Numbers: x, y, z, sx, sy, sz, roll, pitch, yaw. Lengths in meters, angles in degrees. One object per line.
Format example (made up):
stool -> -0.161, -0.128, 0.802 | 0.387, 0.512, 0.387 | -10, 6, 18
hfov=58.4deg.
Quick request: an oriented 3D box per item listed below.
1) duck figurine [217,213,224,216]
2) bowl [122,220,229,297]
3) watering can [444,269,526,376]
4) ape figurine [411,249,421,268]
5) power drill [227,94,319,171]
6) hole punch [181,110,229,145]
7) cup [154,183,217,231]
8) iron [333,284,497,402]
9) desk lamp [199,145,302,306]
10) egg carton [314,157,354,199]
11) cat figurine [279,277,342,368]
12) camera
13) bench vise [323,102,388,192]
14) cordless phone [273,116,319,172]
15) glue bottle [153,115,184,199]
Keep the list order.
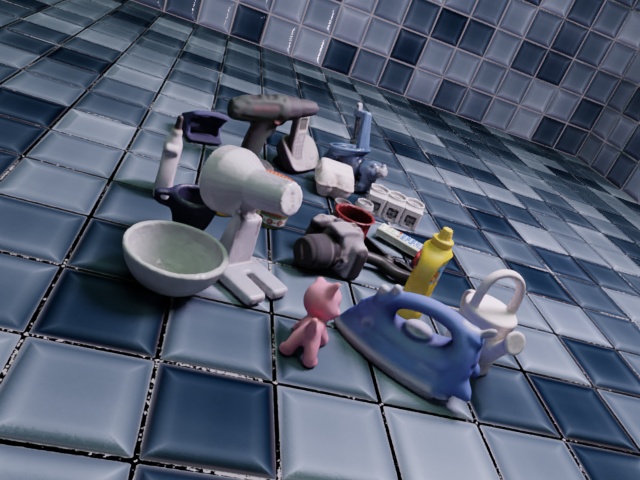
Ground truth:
duck figurine -> -0.211, -0.111, 1.213 | 0.104, 0.086, 0.078 | 38, 30, 30
bowl -> -0.235, 0.040, 0.913 | 0.167, 0.075, 0.167 | 18, 26, -9
watering can -> 0.299, 0.141, 1.006 | 0.101, 0.194, 0.172 | 0, 33, -38
ape figurine -> 0.250, 0.038, 1.286 | 0.078, 0.092, 0.076 | 17, 26, -11
power drill -> -0.133, -0.274, 1.450 | 0.230, 0.208, 0.075 | 6, 30, -31
hole punch -> -0.311, -0.315, 1.523 | 0.109, 0.091, 0.100 | 2, 32, -35
cup -> -0.249, -0.046, 1.046 | 0.118, 0.095, 0.091 | 12, 27, -20
iron -> 0.154, 0.146, 0.941 | 0.258, 0.141, 0.119 | 29, 26, 14
desk lamp -> -0.120, -0.034, 0.988 | 0.202, 0.213, 0.118 | 37, 29, 28
egg carton -> 0.037, -0.164, 1.533 | 0.107, 0.069, 0.150 | 17, 26, -10
cat figurine -> -0.004, 0.116, 0.901 | 0.067, 0.118, 0.128 | 24, 26, 4
camera -> 0.011, 0.004, 1.150 | 0.137, 0.101, 0.142 | -2, 35, -41
bench vise -> 0.121, -0.259, 1.609 | 0.207, 0.220, 0.122 | 30, 26, 15
cordless phone -> -0.043, -0.283, 1.566 | 0.094, 0.185, 0.148 | 32, 27, 19
glue bottle -> -0.301, -0.171, 1.157 | 0.037, 0.173, 0.078 | 14, 27, -17
